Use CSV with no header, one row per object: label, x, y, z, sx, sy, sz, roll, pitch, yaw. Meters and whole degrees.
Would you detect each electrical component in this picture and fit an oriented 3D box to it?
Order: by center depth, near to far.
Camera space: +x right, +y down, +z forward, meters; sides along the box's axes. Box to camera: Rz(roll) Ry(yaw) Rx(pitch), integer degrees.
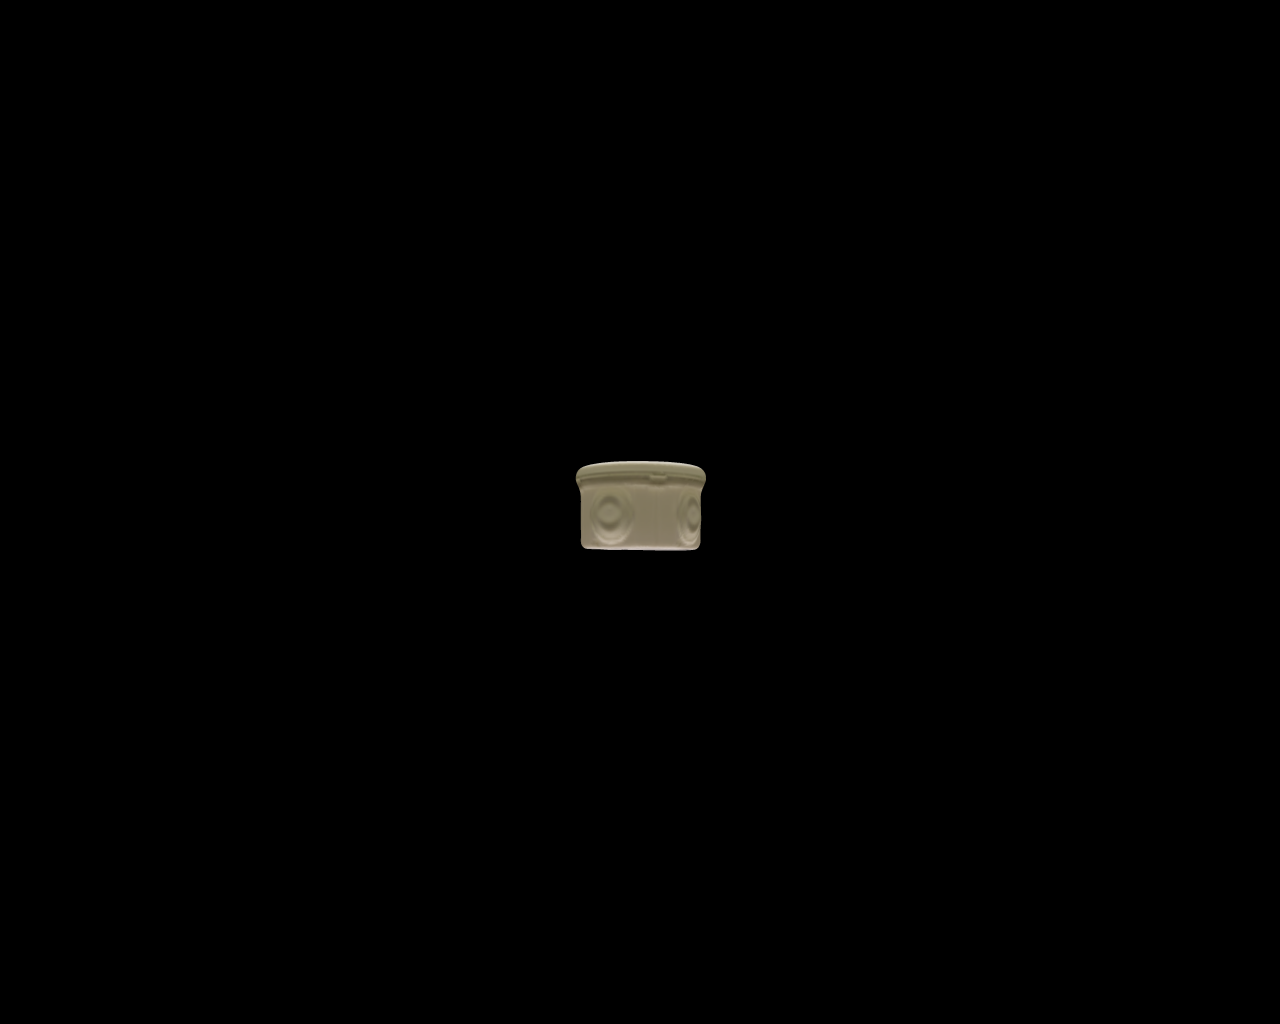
electrical component,0.001,-0.003,0.650,0.080,0.051,0.080,0,-3,0
